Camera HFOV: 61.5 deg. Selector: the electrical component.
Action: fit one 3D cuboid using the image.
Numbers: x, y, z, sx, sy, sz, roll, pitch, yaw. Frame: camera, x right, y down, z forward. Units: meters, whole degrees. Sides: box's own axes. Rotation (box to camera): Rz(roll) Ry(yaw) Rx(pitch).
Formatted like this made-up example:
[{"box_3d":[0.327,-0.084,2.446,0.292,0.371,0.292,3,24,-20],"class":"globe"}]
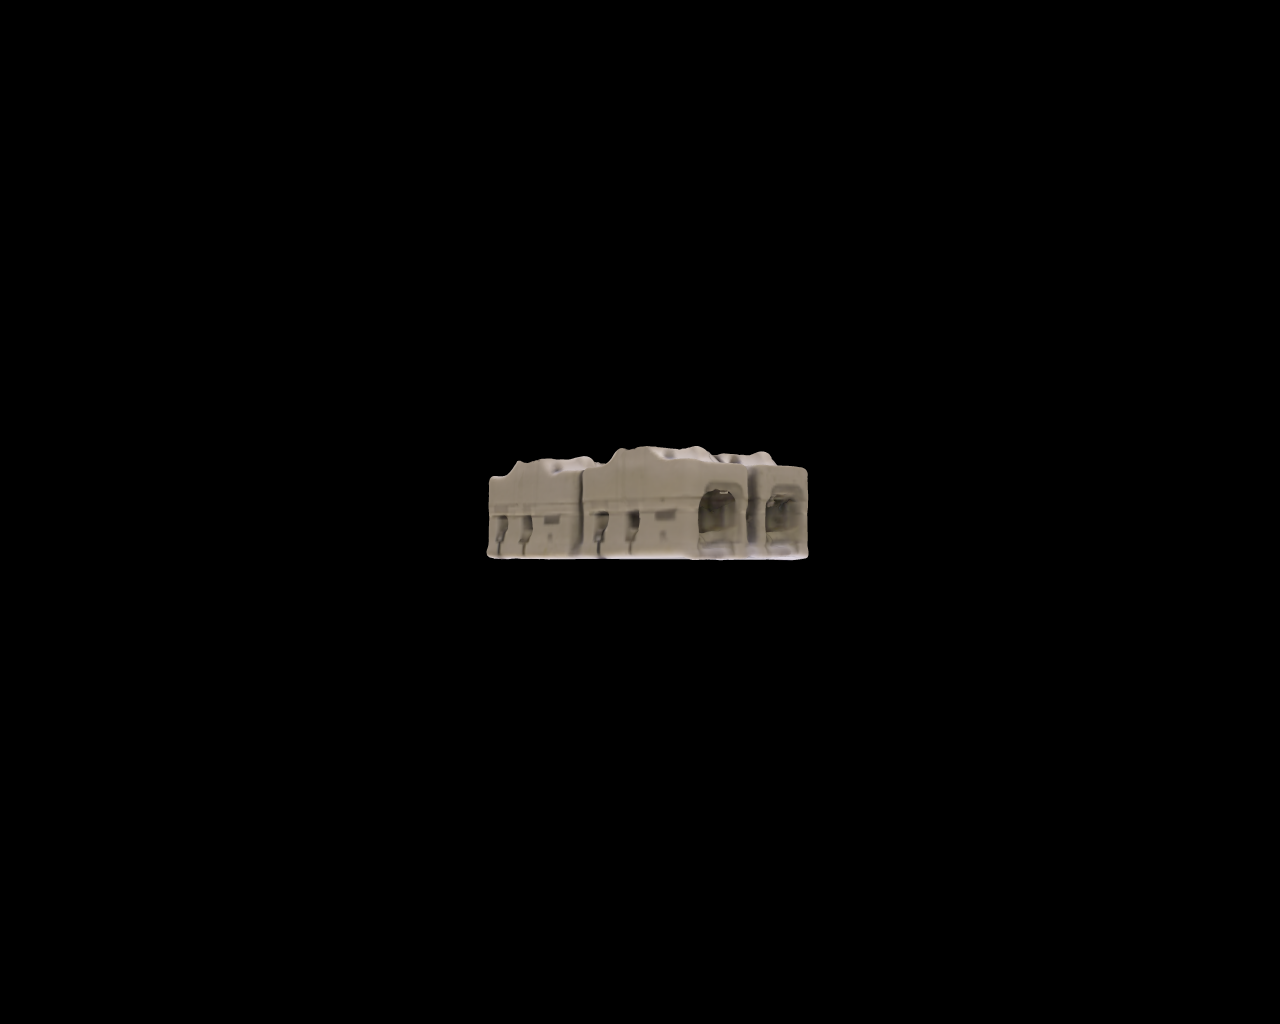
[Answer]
[{"box_3d":[0.001,-0.003,0.650,0.105,0.060,0.186,2,-3,-43],"class":"electrical component"}]
